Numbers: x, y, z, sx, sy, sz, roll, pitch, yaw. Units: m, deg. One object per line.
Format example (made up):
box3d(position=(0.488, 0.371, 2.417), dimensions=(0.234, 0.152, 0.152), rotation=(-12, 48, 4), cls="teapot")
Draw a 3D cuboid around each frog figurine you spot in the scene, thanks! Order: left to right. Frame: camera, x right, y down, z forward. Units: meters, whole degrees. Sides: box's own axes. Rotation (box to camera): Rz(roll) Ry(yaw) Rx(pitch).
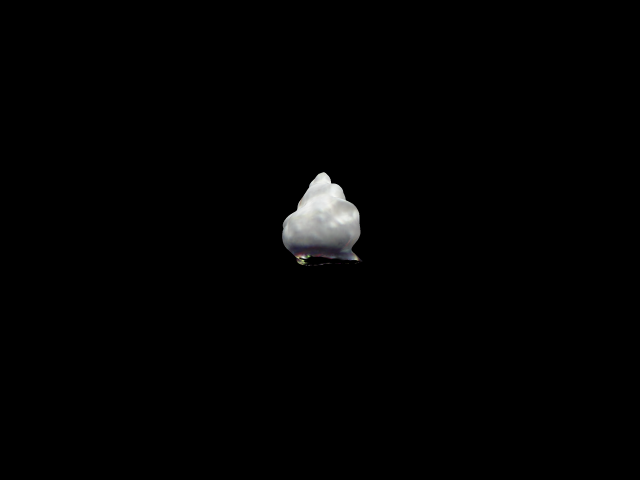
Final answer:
box3d(position=(0.003, -0.043, 0.850), dimensions=(0.136, 0.161, 0.122), rotation=(-13, -19, 42), cls="frog figurine")
